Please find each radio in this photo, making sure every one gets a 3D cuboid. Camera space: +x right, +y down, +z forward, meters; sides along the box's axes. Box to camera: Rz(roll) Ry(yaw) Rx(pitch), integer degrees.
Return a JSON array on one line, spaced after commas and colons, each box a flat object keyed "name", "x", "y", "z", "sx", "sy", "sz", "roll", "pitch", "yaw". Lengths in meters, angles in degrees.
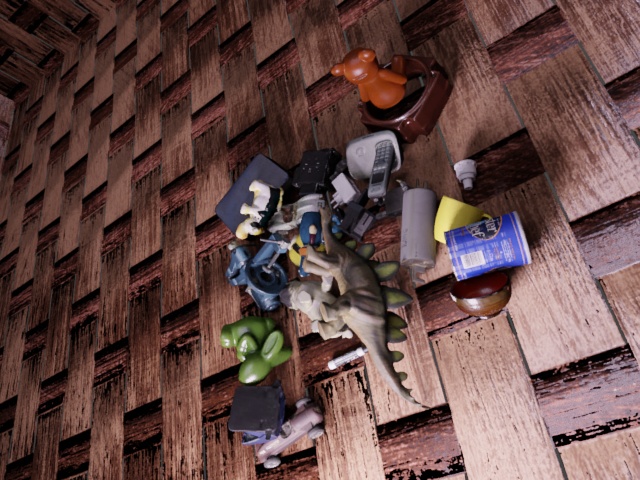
[{"name": "radio", "x": -0.183, "y": -0.122, "z": 1.517, "sx": 0.131, "sy": 0.073, "sz": 0.229, "roll": 42, "pitch": 98, "yaw": 22}]

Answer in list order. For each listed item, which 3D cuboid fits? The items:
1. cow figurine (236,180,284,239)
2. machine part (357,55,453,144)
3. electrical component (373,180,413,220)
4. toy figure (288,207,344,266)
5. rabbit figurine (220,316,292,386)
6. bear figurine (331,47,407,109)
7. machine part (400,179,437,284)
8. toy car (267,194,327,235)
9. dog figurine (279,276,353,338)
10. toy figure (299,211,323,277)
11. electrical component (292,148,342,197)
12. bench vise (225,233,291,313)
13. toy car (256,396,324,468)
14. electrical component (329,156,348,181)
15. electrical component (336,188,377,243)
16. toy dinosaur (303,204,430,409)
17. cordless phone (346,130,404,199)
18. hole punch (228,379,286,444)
[{"name": "cow figurine", "x": -0.159, "y": -0.071, "z": 1.431, "sx": 0.098, "sy": 0.068, "sz": 0.167, "roll": 22, "pitch": 95, "yaw": 8}, {"name": "machine part", "x": 0.205, "y": -0.351, "z": 1.329, "sx": 0.201, "sy": 0.087, "sz": 0.201, "roll": 26, "pitch": 86, "yaw": 43}, {"name": "electrical component", "x": 0.172, "y": -0.097, "z": 1.263, "sx": 0.102, "sy": 0.045, "sz": 0.078, "roll": -13, "pitch": 61, "yaw": 34}, {"name": "toy figure", "x": -0.005, "y": -0.005, "z": 1.340, "sx": 0.180, "sy": 0.082, "sz": 0.089, "roll": -36, "pitch": 51, "yaw": 17}, {"name": "rabbit figurine", "x": -0.149, "y": 0.277, "z": 1.304, "sx": 0.159, "sy": 0.121, "sz": 0.170, "roll": -20, "pitch": 41, "yaw": 6}, {"name": "bear figurine", "x": 0.114, "y": -0.388, "z": 1.229, "sx": 0.120, "sy": 0.195, "sz": 0.132, "roll": -24, "pitch": 56, "yaw": 32}, {"name": "machine part", "x": 0.216, "y": -0.024, "z": 1.172, "sx": 0.079, "sy": 0.079, "sz": 0.243, "roll": -9, "pitch": 65, "yaw": 36}, {"name": "toy car", "x": -0.062, "y": -0.067, "z": 1.423, "sx": 0.202, "sy": 0.056, "sz": 0.073, "roll": -17, "pitch": 60, "yaw": 39}, {"name": "dog figurine", "x": -0.008, "y": 0.162, "z": 1.275, "sx": 0.172, "sy": 0.121, "sz": 0.190, "roll": 65, "pitch": 158, "yaw": 1}, {"name": "toy figure", "x": -0.023, "y": 0.010, "z": 1.264, "sx": 0.058, "sy": 0.064, "sz": 0.154, "roll": 0, "pitch": 79, "yaw": 18}, {"name": "electrical component", "x": -0.009, "y": -0.175, "z": 1.439, "sx": 0.115, "sy": 0.058, "sz": 0.134, "roll": -2, "pitch": 69, "yaw": 40}, {"name": "bench vise", "x": -0.148, "y": 0.057, "z": 1.380, "sx": 0.240, "sy": 0.129, "sz": 0.224, "roll": -52, "pitch": 51, "yaw": 39}, {"name": "toy car", "x": -0.075, "y": 0.434, "z": 1.212, "sx": 0.202, "sy": 0.053, "sz": 0.089, "roll": -39, "pitch": 53, "yaw": 18}, {"name": "electrical component", "x": 0.061, "y": -0.190, "z": 1.379, "sx": 0.021, "sy": 0.063, "sz": 0.094, "roll": 43, "pitch": 78, "yaw": 8}, {"name": "electrical component", "x": 0.099, "y": -0.061, "z": 1.288, "sx": 0.048, "sy": 0.074, "sz": 0.119, "roll": 35, "pitch": 90, "yaw": 42}, {"name": "toy dinosaur", "x": 0.090, "y": 0.133, "z": 1.124, "sx": 0.199, "sy": 0.105, "sz": 0.471, "roll": -12, "pitch": 71, "yaw": -12}, {"name": "cordless phone", "x": 0.121, "y": -0.163, "z": 1.279, "sx": 0.147, "sy": 0.088, "sz": 0.184, "roll": -9, "pitch": 51, "yaw": 36}, {"name": "hole punch", "x": -0.134, "y": 0.396, "z": 1.214, "sx": 0.116, "sy": 0.092, "sz": 0.142, "roll": -3, "pitch": 44, "yaw": 13}]
